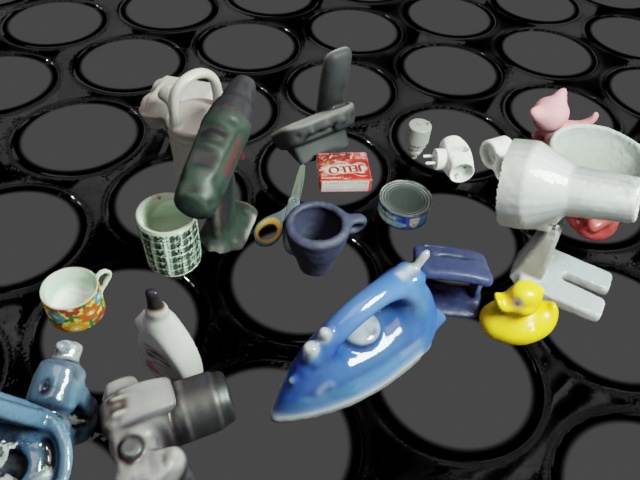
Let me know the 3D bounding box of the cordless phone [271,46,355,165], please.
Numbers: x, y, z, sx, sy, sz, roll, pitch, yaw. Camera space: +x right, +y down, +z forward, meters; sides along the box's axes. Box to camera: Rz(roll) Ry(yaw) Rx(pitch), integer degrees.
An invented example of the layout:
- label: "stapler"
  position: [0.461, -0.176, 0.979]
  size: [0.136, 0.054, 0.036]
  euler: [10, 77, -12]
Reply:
- label: "cordless phone"
  position: [-0.008, -0.235, 0.974]
  size: [0.148, 0.185, 0.094]
  euler: [-30, 56, -27]

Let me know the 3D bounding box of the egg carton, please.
- label: "egg carton"
  position: [-0.245, -0.242, 1.043]
  size: [0.150, 0.069, 0.107]
  euler: [10, 48, 5]

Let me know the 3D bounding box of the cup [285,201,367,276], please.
- label: "cup"
  position: [0.008, 0.003, 0.821]
  size: [0.118, 0.095, 0.091]
  euler: [-12, 50, -14]

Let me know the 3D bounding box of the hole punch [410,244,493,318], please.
- label: "hole punch"
  position: [0.178, 0.043, 0.799]
  size: [0.108, 0.091, 0.101]
  euler: [7, 48, 2]

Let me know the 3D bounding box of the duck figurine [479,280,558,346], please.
- label: "duck figurine"
  position: [0.273, 0.089, 0.768]
  size: [0.104, 0.086, 0.077]
  euler: [-1, 48, -5]

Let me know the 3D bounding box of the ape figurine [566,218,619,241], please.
- label: "ape figurine"
  position: [0.435, -0.046, 0.897]
  size: [0.076, 0.092, 0.078]
  euler: [22, 50, 16]

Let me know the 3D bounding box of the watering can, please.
- label: "watering can"
  position: [-0.199, -0.186, 0.911]
  size: [0.172, 0.194, 0.101]
  euler: [23, 50, 16]

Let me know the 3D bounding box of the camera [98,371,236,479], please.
- label: "camera"
  position: [-0.160, 0.202, 0.625]
  size: [0.137, 0.101, 0.143]
  euler: [-16, 51, -17]

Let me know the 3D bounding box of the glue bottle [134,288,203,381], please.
- label: "glue bottle"
  position: [-0.180, 0.110, 0.659]
  size: [0.078, 0.173, 0.037]
  euler: [22, 50, 16]

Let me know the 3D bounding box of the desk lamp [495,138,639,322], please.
- label: "desk lamp"
  position: [0.329, -0.022, 0.786]
  size: [0.202, 0.214, 0.118]
  euler: [24, 51, 17]

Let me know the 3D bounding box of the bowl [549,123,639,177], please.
- label: "bowl"
  position: [0.466, -0.122, 0.979]
  size: [0.167, 0.075, 0.167]
  euler: [2, 48, -2]

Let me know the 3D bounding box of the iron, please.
- label: "iron"
  position: [0.043, 0.112, 0.694]
  size: [0.259, 0.141, 0.118]
  euler: [-32, 57, -28]

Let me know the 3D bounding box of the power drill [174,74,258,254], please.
- label: "power drill"
  position: [-0.137, -0.093, 0.822]
  size: [0.075, 0.208, 0.229]
  euler: [11, 48, 6]

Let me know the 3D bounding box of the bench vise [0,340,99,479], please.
- label: "bench vise"
  position: [-0.304, 0.178, 0.557]
  size: [0.121, 0.220, 0.207]
  euler: [-6, 49, -9]

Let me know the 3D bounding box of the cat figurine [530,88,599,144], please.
- label: "cat figurine"
  position: [0.433, -0.215, 1.032]
  size: [0.127, 0.118, 0.067]
  euler: [8, 48, 4]
